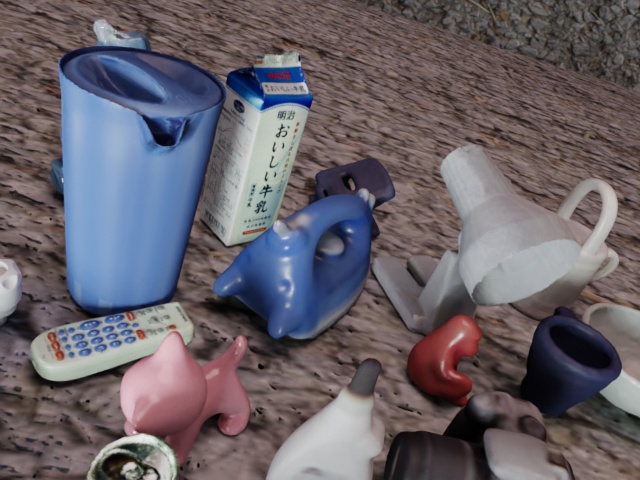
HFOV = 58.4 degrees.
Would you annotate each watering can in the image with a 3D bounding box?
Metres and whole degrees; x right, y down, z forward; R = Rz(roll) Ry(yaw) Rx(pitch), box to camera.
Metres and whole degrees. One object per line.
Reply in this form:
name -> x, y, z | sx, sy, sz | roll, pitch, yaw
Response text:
watering can -> 0.322, 0.007, 0.763 | 0.173, 0.194, 0.100 | -1, 38, -29

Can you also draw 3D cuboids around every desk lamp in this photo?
desk lamp -> 0.166, 0.014, 0.655 | 0.118, 0.213, 0.202 | -1, 38, -28

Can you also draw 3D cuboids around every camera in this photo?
camera -> 0.129, 0.188, 0.483 | 0.137, 0.101, 0.143 | 16, 33, -5

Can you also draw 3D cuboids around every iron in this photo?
iron -> 0.006, 0.002, 0.654 | 0.118, 0.141, 0.259 | 33, 35, 20

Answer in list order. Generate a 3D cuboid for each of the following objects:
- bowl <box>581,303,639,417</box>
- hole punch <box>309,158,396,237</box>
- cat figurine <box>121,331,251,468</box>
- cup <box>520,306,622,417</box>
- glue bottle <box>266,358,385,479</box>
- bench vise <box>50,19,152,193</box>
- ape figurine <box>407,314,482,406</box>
bowl -> 0.377, 0.156, 0.684 | 0.167, 0.075, 0.167 | 14, 33, -9
hole punch -> 0.044, -0.065, 0.819 | 0.101, 0.091, 0.108 | 5, 36, -22
cat figurine -> -0.105, 0.117, 0.450 | 0.067, 0.118, 0.128 | 37, 37, 26
cup -> 0.262, 0.137, 0.633 | 0.091, 0.095, 0.118 | 17, 33, -3
glue bottle -> 0.012, 0.148, 0.415 | 0.078, 0.173, 0.037 | 18, 33, -2
bench vise -> -0.217, -0.157, 0.699 | 0.121, 0.220, 0.208 | 35, 36, 22
ape figurine -> 0.138, 0.118, 0.599 | 0.076, 0.092, 0.078 | 25, 33, 9
